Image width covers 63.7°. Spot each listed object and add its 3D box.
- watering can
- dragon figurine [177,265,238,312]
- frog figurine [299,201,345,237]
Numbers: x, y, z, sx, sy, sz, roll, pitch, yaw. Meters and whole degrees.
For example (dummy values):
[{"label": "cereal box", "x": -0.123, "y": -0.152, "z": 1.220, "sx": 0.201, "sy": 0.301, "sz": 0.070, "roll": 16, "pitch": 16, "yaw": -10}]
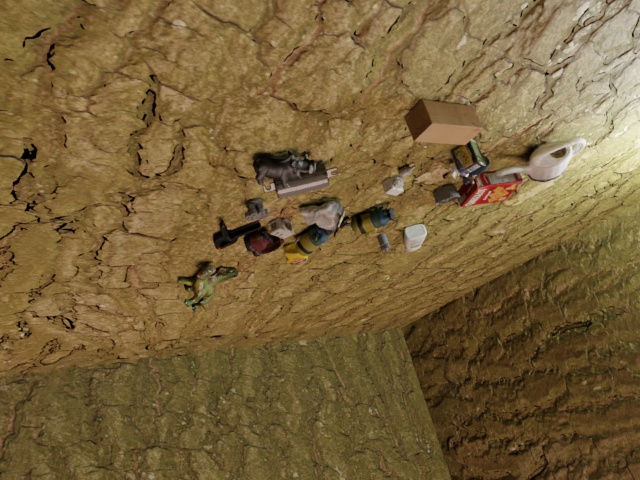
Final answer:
[{"label": "watering can", "x": 0.830, "y": -0.289, "z": 1.957, "sx": 0.346, "sy": 0.106, "sz": 0.221, "roll": -22, "pitch": 157, "yaw": 10}, {"label": "dragon figurine", "x": -0.463, "y": 0.201, "z": 2.233, "sx": 0.243, "sy": 0.124, "sz": 0.404, "roll": -25, "pitch": 158, "yaw": 0}, {"label": "frog figurine", "x": 0.006, "y": -0.095, "z": 1.894, "sx": 0.159, "sy": 0.124, "sz": 0.135, "roll": 22, "pitch": 162, "yaw": 2}]
